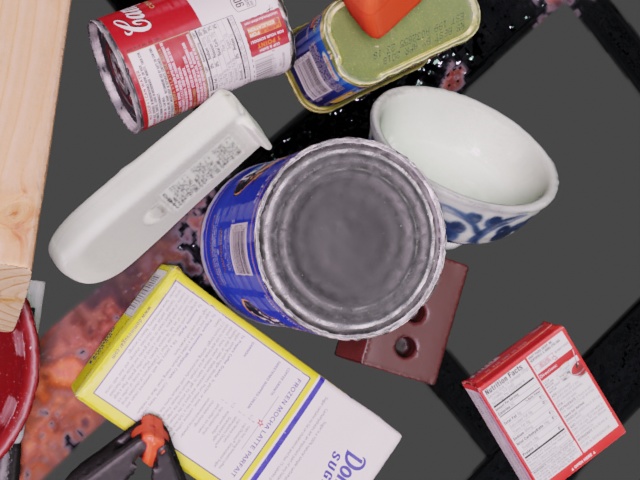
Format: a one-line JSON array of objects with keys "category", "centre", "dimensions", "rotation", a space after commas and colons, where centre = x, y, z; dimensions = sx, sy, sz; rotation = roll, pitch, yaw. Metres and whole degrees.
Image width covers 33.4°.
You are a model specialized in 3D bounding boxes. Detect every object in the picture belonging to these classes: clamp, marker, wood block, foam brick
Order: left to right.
[{"category": "wood block", "centre": [-0.180, -0.069, 0.535], "dimensions": [0.090, 0.090, 0.206], "rotation": [9, 64, -17]}, {"category": "marker", "centre": [-0.174, 0.082, 0.608], "dimensions": [0.020, 0.020, 0.121], "rotation": [8, 87, -17]}, {"category": "clamp", "centre": [-0.109, 0.183, 0.599], "dimensions": [0.120, 0.039, 0.171], "rotation": [24, 104, -23]}, {"category": "foam brick", "centre": [0.050, 0.044, 0.660], "dimensions": [0.053, 0.051, 0.078], "rotation": [18, 84, -16]}]

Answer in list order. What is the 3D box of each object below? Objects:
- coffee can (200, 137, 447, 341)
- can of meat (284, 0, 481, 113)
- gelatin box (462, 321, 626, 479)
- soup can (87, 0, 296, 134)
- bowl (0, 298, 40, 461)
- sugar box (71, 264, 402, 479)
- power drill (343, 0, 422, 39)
[{"category": "coffee can", "centre": [-0.004, 0.001, 0.598], "dimensions": [0.102, 0.140, 0.103], "rotation": [0, 89, -17]}, {"category": "can of meat", "centre": [0.035, -0.123, 0.642], "dimensions": [0.102, 0.084, 0.057], "rotation": [-28, 96, -16]}, {"category": "gelatin box", "centre": [0.146, 0.110, 0.699], "dimensions": [0.073, 0.030, 0.089], "rotation": [-34, 98, -13]}, {"category": "soup can", "centre": [-0.073, -0.111, 0.617], "dimensions": [0.102, 0.069, 0.068], "rotation": [-24, 96, -16]}, {"category": "bowl", "centre": [-0.234, 0.064, 0.571], "dimensions": [0.162, 0.055, 0.162], "rotation": [0, 89, -17]}, {"category": "sugar box", "centre": [-0.048, 0.102, 0.633], "dimensions": [0.176, 0.048, 0.093], "rotation": [39, 81, -16]}, {"category": "power drill", "centre": [-0.020, -0.188, 0.593], "dimensions": [0.188, 0.057, 0.184], "rotation": [36, 69, 22]}]
